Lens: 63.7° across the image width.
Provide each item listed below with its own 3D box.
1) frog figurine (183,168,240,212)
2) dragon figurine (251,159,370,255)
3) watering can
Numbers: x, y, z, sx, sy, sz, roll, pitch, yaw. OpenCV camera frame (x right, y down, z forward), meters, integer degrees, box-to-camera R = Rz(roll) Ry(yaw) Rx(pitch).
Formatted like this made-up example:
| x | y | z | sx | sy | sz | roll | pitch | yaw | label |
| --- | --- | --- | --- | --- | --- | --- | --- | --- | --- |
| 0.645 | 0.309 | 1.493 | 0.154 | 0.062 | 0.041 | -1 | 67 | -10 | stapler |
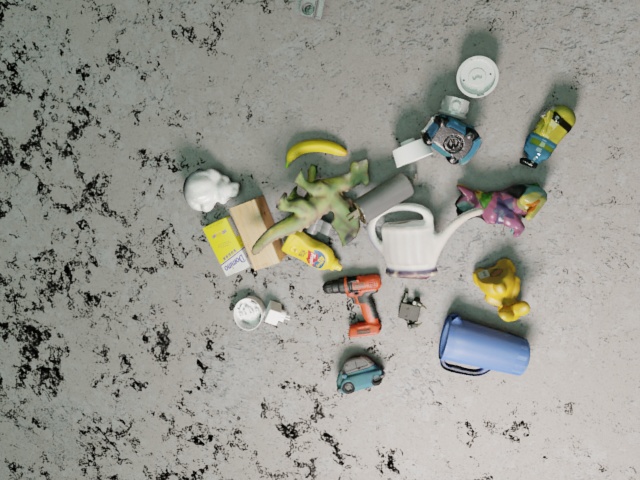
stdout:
| x | y | z | sx | sy | sz | roll | pitch | yaw | label |
| --- | --- | --- | --- | --- | --- | --- | --- | --- | --- |
| -0.335 | -0.150 | 1.590 | 0.160 | 0.122 | 0.138 | 15 | 86 | 21 | frog figurine |
| 0.005 | -0.075 | 1.499 | 0.243 | 0.122 | 0.411 | 32 | 86 | 2 | dragon figurine |
| 0.294 | 0.005 | 1.470 | 0.347 | 0.105 | 0.223 | 0 | 101 | 32 | watering can |
